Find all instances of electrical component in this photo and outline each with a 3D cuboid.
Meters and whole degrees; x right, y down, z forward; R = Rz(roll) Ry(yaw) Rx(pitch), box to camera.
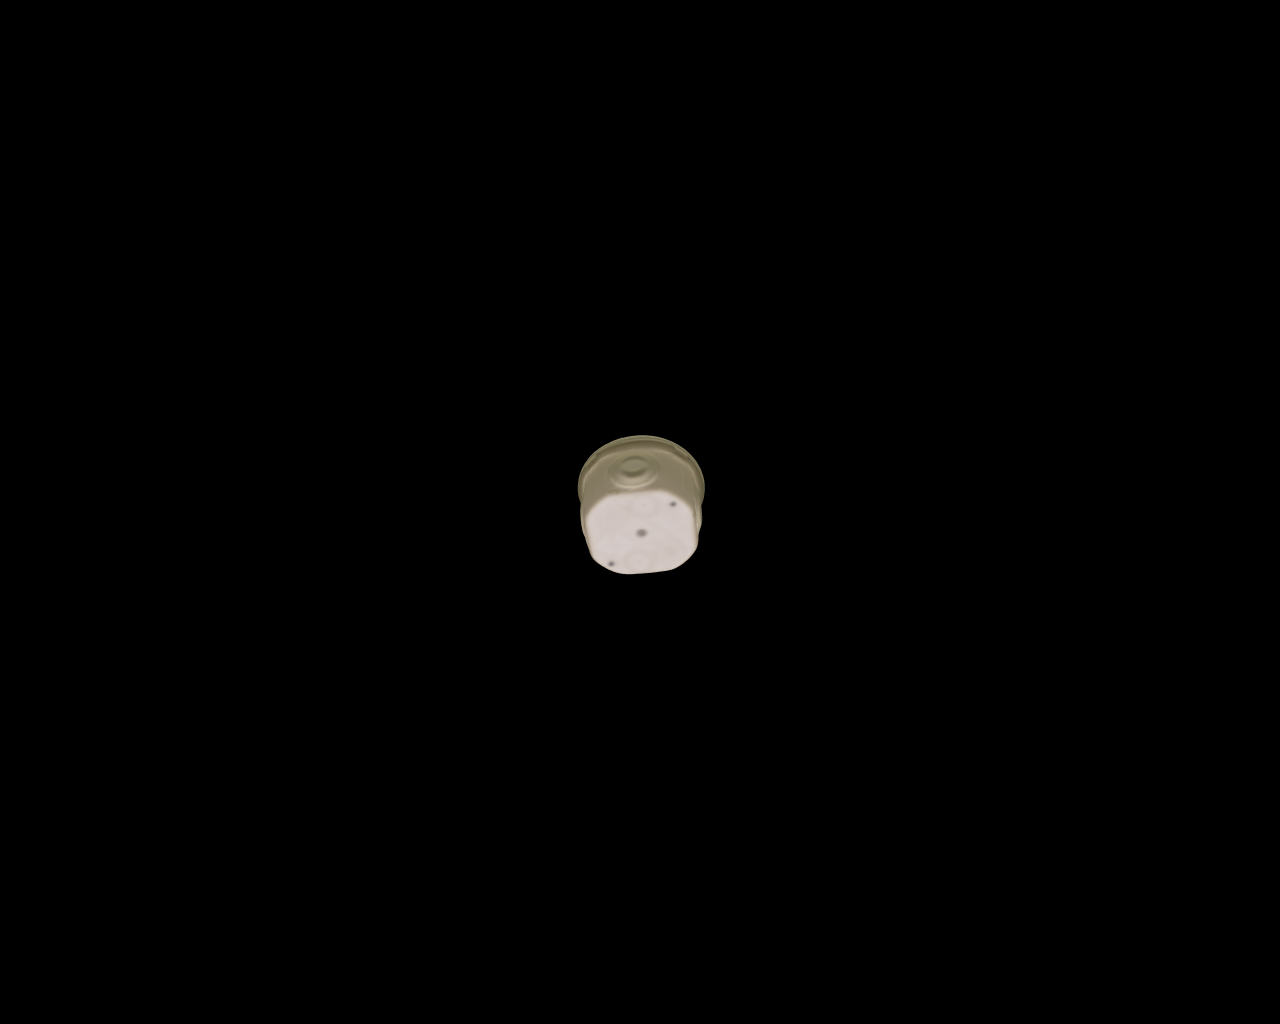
[{"bbox_3d":[0.001,-0.003,0.650,0.080,0.080,0.051,0,40,0],"label":"electrical component"}]
